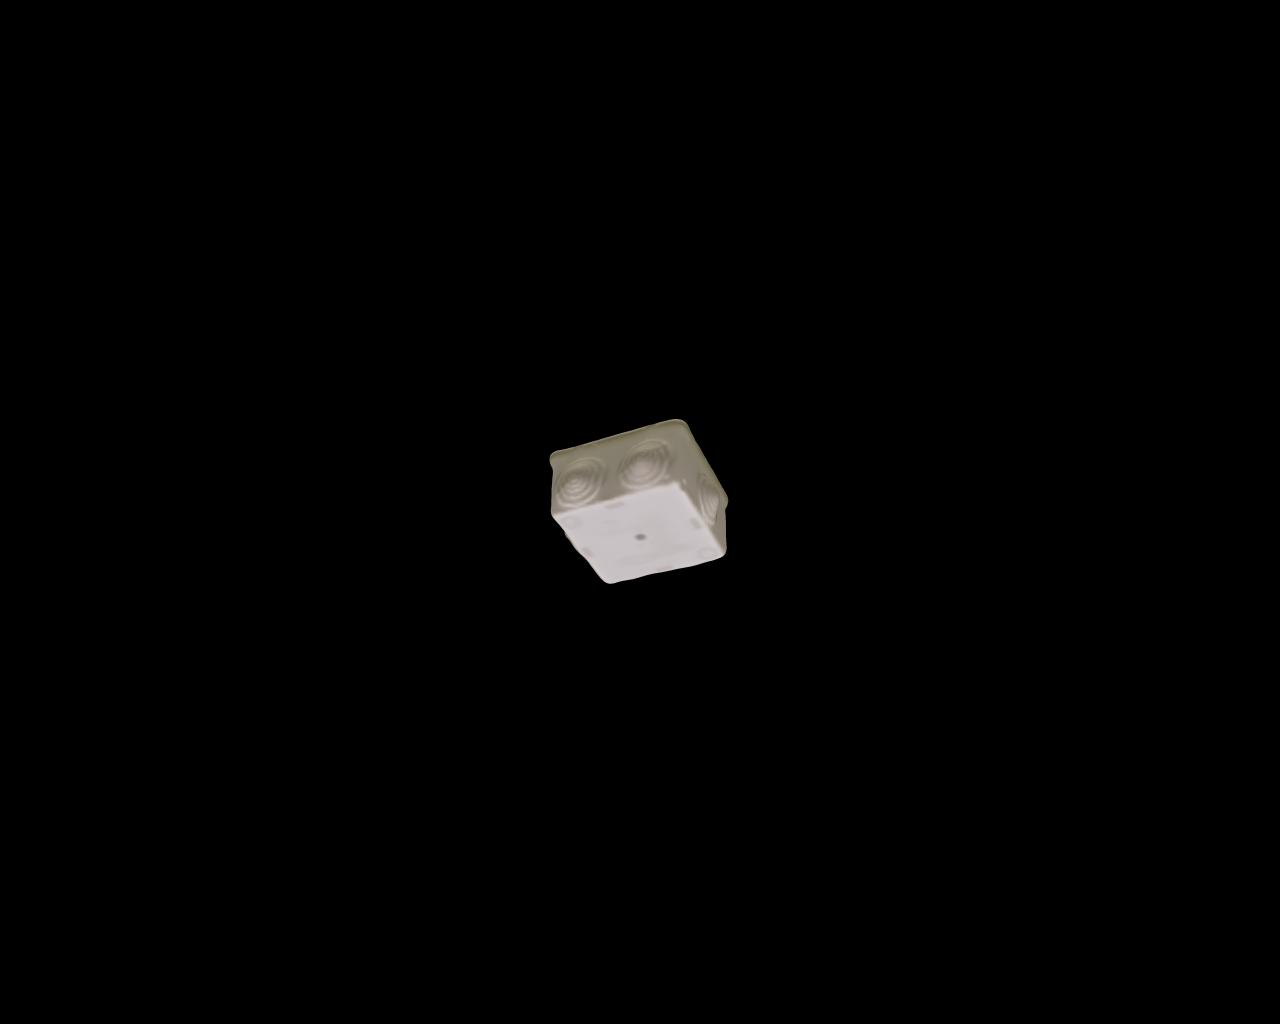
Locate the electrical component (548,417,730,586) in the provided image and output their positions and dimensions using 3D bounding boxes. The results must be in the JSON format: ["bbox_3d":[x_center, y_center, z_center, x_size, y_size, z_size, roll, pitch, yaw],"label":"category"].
[{"bbox_3d":[0.001,-0.003,0.650,0.100,0.048,0.099,-14,-40,17],"label":"electrical component"}]
